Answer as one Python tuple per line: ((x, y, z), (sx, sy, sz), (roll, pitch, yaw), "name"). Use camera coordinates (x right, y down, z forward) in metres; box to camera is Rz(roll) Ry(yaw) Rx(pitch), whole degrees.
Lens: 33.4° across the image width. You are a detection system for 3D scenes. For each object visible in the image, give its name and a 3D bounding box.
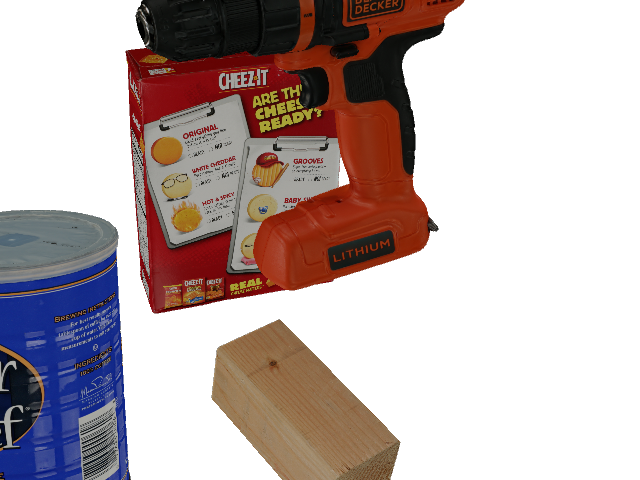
((-0.070, -0.056, 0.877), (0.164, 0.214, 0.072), (-9, 34, -18), "cracker box")
((-0.003, -0.068, 0.582), (0.184, 0.188, 0.057), (-15, 35, -21), "power drill")
((-0.020, 0.192, 1.150), (0.090, 0.090, 0.206), (-23, 50, -32), "wood block")
((-0.151, 0.065, 0.541), (0.103, 0.140, 0.103), (0, 17, 0), "coffee can")
